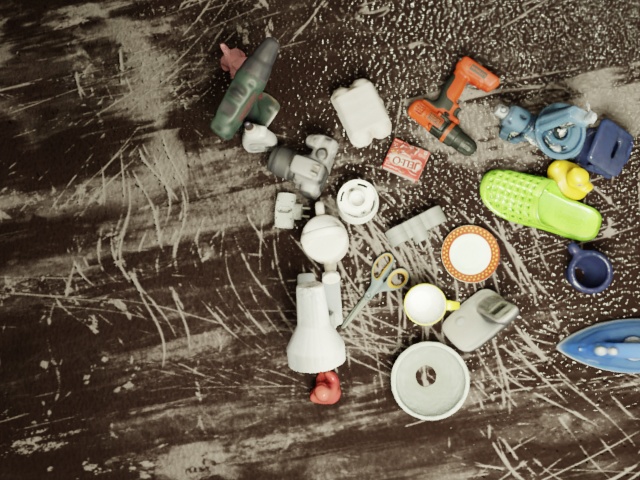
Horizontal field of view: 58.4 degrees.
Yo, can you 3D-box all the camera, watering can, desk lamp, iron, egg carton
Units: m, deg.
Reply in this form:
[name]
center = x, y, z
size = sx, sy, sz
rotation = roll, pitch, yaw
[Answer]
[camera]
center = -0.043, -0.180, 1.299
size = 0.136, 0.101, 0.143
rotation = 22, 87, 6
[watering can]
center = 0.014, 0.004, 1.231
size = 0.101, 0.194, 0.173
rotation = -32, 83, 1
[desk lamp]
center = -0.010, 0.166, 1.208
size = 0.118, 0.213, 0.203
rotation = -5, 84, 4
[iron]
center = 0.646, 0.228, 1.195
size = 0.258, 0.141, 0.119
rotation = -3, 84, 4
[egg carton]
center = 0.097, -0.293, 1.316
size = 0.107, 0.069, 0.150
rotation = -26, 84, 1

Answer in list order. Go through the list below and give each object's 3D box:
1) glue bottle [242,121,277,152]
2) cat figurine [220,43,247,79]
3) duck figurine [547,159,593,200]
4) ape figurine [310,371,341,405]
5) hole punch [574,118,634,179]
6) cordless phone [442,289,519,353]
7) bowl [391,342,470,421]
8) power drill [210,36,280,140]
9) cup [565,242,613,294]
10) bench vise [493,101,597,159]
[glue bottle]
center = -0.143, -0.234, 1.274
size = 0.078, 0.173, 0.037
rotation = -3, 84, 4
[cat figurine]
center = -0.186, -0.401, 1.320
size = 0.067, 0.118, 0.128
rotation = -38, 83, 0
[duck figurine]
center = 0.556, -0.139, 1.263
size = 0.077, 0.086, 0.104
rotation = -42, 83, -1
[ape figurine]
center = 0.010, 0.329, 1.253
size = 0.078, 0.092, 0.076
rotation = -35, 83, 0
[hole punch]
center = 0.634, -0.201, 1.261
size = 0.101, 0.091, 0.109
rotation = 22, 87, 6
[cordless phone]
center = 0.340, 0.173, 1.199
size = 0.147, 0.185, 0.094
rotation = -43, 83, -1
[bowl]
center = 0.236, 0.302, 1.249
size = 0.167, 0.075, 0.167
rotation = 0, 85, 4
[power drill]
center = -0.151, -0.315, 1.264
size = 0.075, 0.208, 0.230
rotation = 33, 88, 7
[cup]
center = 0.562, 0.060, 1.240
size = 0.091, 0.095, 0.118
rotation = -32, 83, 1
[bench vise]
center = 0.476, -0.237, 1.210
size = 0.207, 0.220, 0.121
rotation = 4, 85, 4
